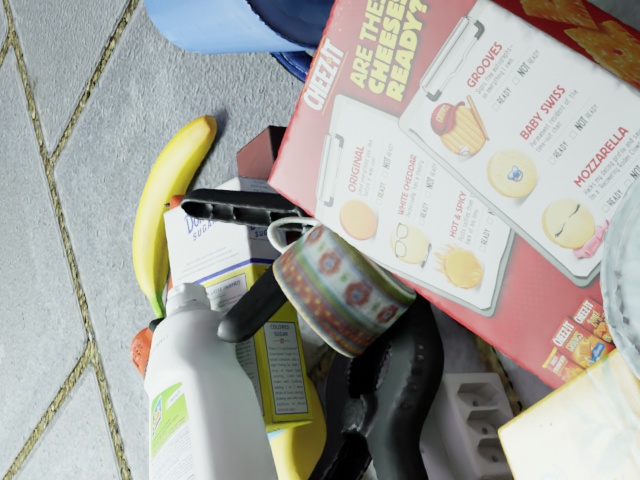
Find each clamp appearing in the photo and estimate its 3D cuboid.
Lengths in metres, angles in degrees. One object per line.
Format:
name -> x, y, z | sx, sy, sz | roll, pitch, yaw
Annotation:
clamp -> -0.005, 0.001, 0.698 | 0.039, 0.171, 0.120 | 64, -167, -62
clamp -> 0.037, 0.113, 0.628 | 0.165, 0.036, 0.210 | -16, 53, 54

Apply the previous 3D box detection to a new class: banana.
banana -> -0.138, -0.029, 0.989 | 0.070, 0.037, 0.198 | 27, 111, 33

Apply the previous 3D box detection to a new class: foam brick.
foam brick -> -0.026, -0.040, 0.815 | 0.051, 0.052, 0.078 | -31, 63, 48

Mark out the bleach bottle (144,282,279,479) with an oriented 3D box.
bleach bottle -> -0.068, 0.131, 0.664 | 0.103, 0.068, 0.251 | -46, 41, 37

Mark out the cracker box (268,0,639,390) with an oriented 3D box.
cracker box -> 0.095, -0.044, 0.548 | 0.214, 0.072, 0.164 | 36, 127, 17

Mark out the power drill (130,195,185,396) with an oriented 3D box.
power drill -> -0.099, 0.068, 0.902 | 0.185, 0.057, 0.188 | 36, 115, 50

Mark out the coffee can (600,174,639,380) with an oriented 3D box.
coffee can -> 0.197, 0.017, 0.424 | 0.103, 0.140, 0.103 | -7, 81, 54

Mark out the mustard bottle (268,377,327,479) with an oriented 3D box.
mustard bottle -> -0.031, 0.155, 0.799 | 0.096, 0.058, 0.192 | -44, 53, 44

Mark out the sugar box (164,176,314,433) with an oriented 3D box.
sugar box -> -0.061, 0.052, 0.768 | 0.094, 0.048, 0.176 | -21, 69, 42

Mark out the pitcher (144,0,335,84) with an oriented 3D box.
pitcher -> -0.042, -0.189, 0.785 | 0.243, 0.144, 0.149 | 11, 94, 64
